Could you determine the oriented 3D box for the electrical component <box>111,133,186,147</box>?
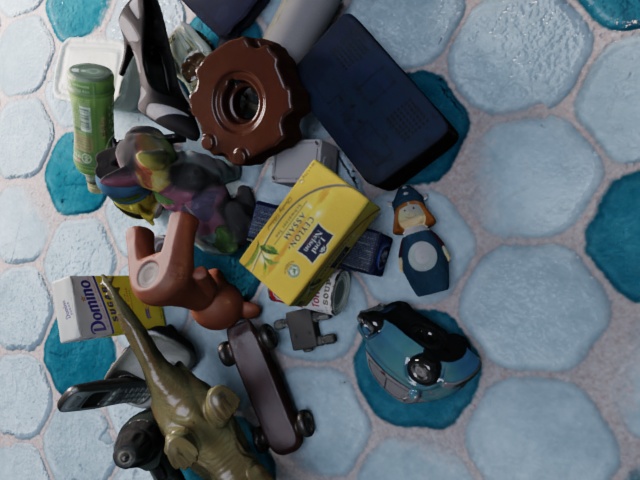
[{"bbox_3d":[-0.278,-0.146,0.890,0.119,0.075,0.047,0,87,20],"label":"electrical component"}]

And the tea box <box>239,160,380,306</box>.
[{"bbox_3d":[-0.013,-0.006,0.705,0.098,0.068,0.169,38,95,21],"label":"tea box"}]

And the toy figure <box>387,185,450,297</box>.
[{"bbox_3d":[0.132,-0.003,0.719,0.064,0.058,0.154,-11,79,-17],"label":"toy figure"}]

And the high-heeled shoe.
[{"bbox_3d":[-0.230,-0.266,0.811,0.249,0.086,0.145,42,113,23],"label":"high-heeled shoe"}]

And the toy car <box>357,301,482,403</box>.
[{"bbox_3d":[0.114,0.155,0.694,0.162,0.109,0.102,32,116,30],"label":"toy car"}]

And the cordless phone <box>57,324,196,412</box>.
[{"bbox_3d":[-0.295,0.198,0.818,0.146,0.184,0.089,-48,67,14],"label":"cordless phone"}]

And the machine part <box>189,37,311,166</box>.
[{"bbox_3d":[-0.102,-0.192,0.754,0.180,0.056,0.179,4,100,25],"label":"machine part"}]

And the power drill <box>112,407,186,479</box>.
[{"bbox_3d":[-0.229,0.348,0.778,0.086,0.232,0.207,-31,95,-10],"label":"power drill"}]

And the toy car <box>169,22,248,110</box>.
[{"bbox_3d":[-0.187,-0.263,0.866,0.073,0.056,0.202,-39,73,16],"label":"toy car"}]

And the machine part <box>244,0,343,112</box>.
[{"bbox_3d":[-0.039,-0.299,0.795,0.079,0.079,0.243,33,99,21],"label":"machine part"}]

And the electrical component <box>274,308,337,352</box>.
[{"bbox_3d":[-0.023,0.133,0.794,0.094,0.021,0.063,-13,83,21],"label":"electrical component"}]

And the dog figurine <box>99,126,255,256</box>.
[{"bbox_3d":[-0.200,-0.068,0.775,0.108,0.219,0.191,-26,77,23],"label":"dog figurine"}]

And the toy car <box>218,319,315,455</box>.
[{"bbox_3d":[-0.080,0.216,0.797,0.089,0.053,0.202,-27,82,15],"label":"toy car"}]

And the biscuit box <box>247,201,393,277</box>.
[{"bbox_3d":[-0.002,-0.002,0.772,0.203,0.059,0.062,16,91,23],"label":"biscuit box"}]

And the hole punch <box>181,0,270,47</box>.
[{"bbox_3d":[-0.155,-0.390,0.845,0.142,0.092,0.116,-44,76,11],"label":"hole punch"}]

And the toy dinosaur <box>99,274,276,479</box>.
[{"bbox_3d":[-0.170,0.247,0.734,0.105,0.199,0.471,-30,97,-23],"label":"toy dinosaur"}]

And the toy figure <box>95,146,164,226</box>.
[{"bbox_3d":[-0.299,-0.089,0.843,0.089,0.180,0.082,24,78,10],"label":"toy figure"}]

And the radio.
[{"bbox_3d":[0.069,-0.186,0.747,0.131,0.073,0.230,-41,71,17],"label":"radio"}]

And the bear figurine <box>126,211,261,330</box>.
[{"bbox_3d":[-0.179,0.057,0.786,0.120,0.195,0.132,-16,65,26],"label":"bear figurine"}]
